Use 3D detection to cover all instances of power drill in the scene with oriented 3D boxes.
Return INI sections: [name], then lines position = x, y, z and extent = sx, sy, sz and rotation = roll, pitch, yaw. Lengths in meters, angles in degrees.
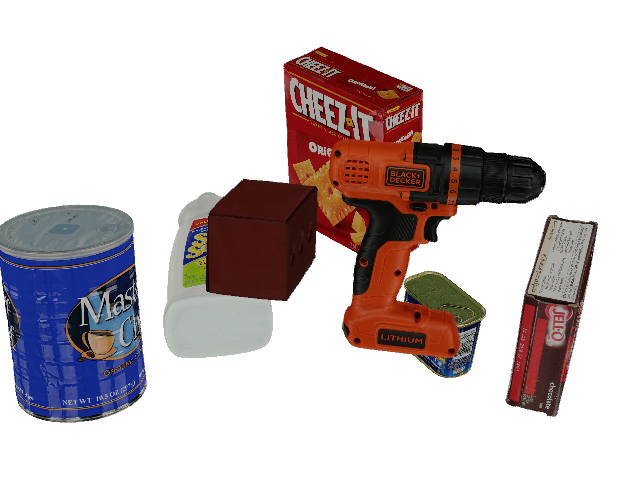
[power drill]
position = 0.094, 0.006, 0.932
extent = 0.184, 0.188, 0.057
rotation = 6, 17, 5

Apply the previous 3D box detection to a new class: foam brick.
[foam brick]
position = -0.036, -0.002, 0.669
extent = 0.051, 0.053, 0.078
rotation = 7, 22, 11

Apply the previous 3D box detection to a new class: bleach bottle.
[bleach bottle]
position = -0.110, 0.019, 1.064
extent = 0.102, 0.068, 0.251
rotation = -4, 29, -9

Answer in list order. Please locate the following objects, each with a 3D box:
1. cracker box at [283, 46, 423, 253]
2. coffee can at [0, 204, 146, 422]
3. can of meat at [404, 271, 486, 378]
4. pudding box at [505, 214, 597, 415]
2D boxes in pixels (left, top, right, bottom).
[cracker box]
position = 0.035, -0.096, 1.243
extent = 0.072, 0.214, 0.164
rotation = -30, 44, -33
[coffee can]
position = -0.191, 0.054, 0.828
extent = 0.103, 0.140, 0.103
rotation = -1, 21, 0
[can of meat]
position = 0.138, 0.099, 1.237
extent = 0.057, 0.084, 0.102
rotation = -18, 40, -32
[pudding box]
position = 0.156, 0.048, 0.717
extent = 0.039, 0.090, 0.113
rotation = 12, 33, 13
